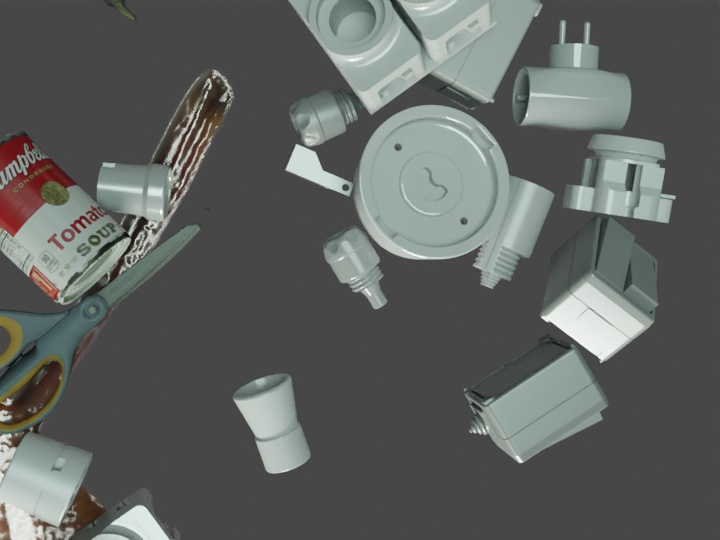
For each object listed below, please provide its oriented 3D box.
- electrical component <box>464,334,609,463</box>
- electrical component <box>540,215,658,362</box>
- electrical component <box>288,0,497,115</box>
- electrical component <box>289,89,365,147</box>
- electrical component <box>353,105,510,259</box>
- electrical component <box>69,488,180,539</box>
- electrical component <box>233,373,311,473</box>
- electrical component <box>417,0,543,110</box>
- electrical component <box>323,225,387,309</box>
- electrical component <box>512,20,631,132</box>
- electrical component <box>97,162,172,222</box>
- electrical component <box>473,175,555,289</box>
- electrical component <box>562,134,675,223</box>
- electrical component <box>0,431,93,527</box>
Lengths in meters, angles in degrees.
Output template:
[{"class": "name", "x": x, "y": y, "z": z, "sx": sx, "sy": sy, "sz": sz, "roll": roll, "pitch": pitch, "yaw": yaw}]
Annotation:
[{"class": "electrical component", "x": 0.126, "y": 0.101, "z": 0.796, "sx": 0.096, "sy": 0.062, "sz": 0.061, "roll": -32, "pitch": 98, "yaw": -6}, {"class": "electrical component", "x": 0.179, "y": 0.006, "z": 0.784, "sx": 0.062, "sy": 0.096, "sz": 0.061, "roll": 36, "pitch": 127, "yaw": -10}, {"class": "electrical component", "x": -0.007, "y": -0.215, "z": 0.721, "sx": 0.105, "sy": 0.060, "sz": 0.186, "roll": -36, "pitch": 80, "yaw": 4}, {"class": "electrical component", "x": -0.018, "y": -0.114, "z": 0.774, "sx": 0.061, "sy": 0.035, "sz": 0.035, "roll": -25, "pitch": 97, "yaw": -9}, {"class": "electrical component", "x": 0.046, "y": -0.058, "z": 0.771, "sx": 0.108, "sy": 0.060, "sz": 0.108, "roll": 1, "pitch": 84, "yaw": -11}, {"class": "electrical component", "x": -0.176, "y": 0.204, "z": 0.758, "sx": 0.089, "sy": 0.056, "sz": 0.050, "roll": -35, "pitch": 98, "yaw": -5}, {"class": "electrical component", "x": -0.061, "y": 0.113, "z": 0.779, "sx": 0.044, "sy": 0.044, "sz": 0.065, "roll": -20, "pitch": 101, "yaw": -7}, {"class": "electrical component", "x": 0.082, "y": -0.172, "z": 0.772, "sx": 0.061, "sy": 0.062, "sz": 0.096, "roll": 27, "pitch": 89, "yaw": -10}, {"class": "electrical component", "x": 0.000, "y": 0.000, "z": 0.784, "sx": 0.035, "sy": 0.035, "sz": 0.061, "roll": -32, "pitch": 100, "yaw": -6}, {"class": "electrical component", "x": 0.156, "y": -0.144, "z": 0.794, "sx": 0.077, "sy": 0.044, "sz": 0.079, "roll": 2, "pitch": 93, "yaw": -9}, {"class": "electrical component", "x": -0.158, "y": -0.056, "z": 0.754, "sx": 0.046, "sy": 0.040, "sz": 0.040, "roll": 6, "pitch": 93, "yaw": -4}, {"class": "electrical component", "x": 0.109, "y": -0.025, "z": 0.794, "sx": 0.043, "sy": 0.043, "sz": 0.081, "roll": 22, "pitch": 90, "yaw": -10}, {"class": "electrical component", "x": 0.195, "y": -0.069, "z": 0.799, "sx": 0.078, "sy": 0.058, "sz": 0.057, "roll": 8, "pitch": 95, "yaw": -10}, {"class": "electrical component", "x": -0.220, "y": 0.144, "z": 0.749, "sx": 0.047, "sy": 0.055, "sz": 0.055, "roll": 24, "pitch": 90, "yaw": -6}]
